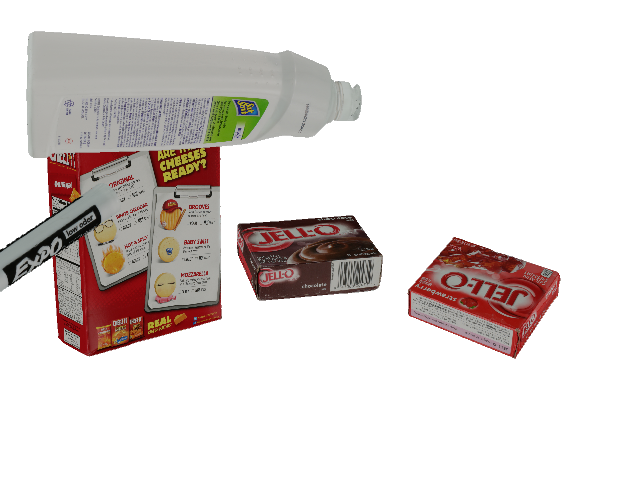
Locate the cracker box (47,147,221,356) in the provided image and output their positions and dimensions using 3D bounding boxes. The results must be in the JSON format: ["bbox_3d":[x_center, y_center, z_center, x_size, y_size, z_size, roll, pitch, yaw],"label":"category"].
[{"bbox_3d":[-0.181,-0.011,1.053,0.163,0.214,0.072,-14,20,-41],"label":"cracker box"}]

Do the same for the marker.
[{"bbox_3d":[-0.150,0.007,0.543,0.020,0.020,0.120,0,30,44],"label":"marker"}]

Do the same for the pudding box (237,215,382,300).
[{"bbox_3d":[-0.011,0.014,0.944,0.113,0.039,0.090,-3,26,-15],"label":"pudding box"}]

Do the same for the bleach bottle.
[{"bbox_3d":[-0.095,-0.106,0.818,0.250,0.068,0.103,1,-29,-14],"label":"bleach bottle"}]

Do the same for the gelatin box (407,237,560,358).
[{"bbox_3d":[0.119,0.039,0.781,0.089,0.030,0.073,20,44,26],"label":"gelatin box"}]
